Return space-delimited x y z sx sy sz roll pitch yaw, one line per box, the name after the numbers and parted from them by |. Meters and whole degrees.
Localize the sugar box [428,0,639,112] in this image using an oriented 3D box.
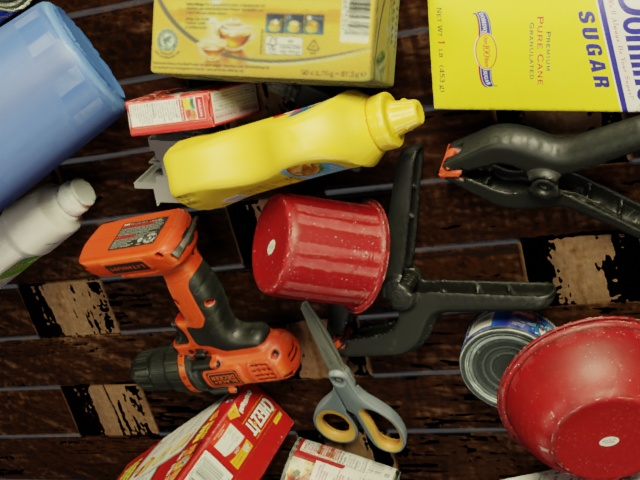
0.166 -0.137 0.738 0.176 0.048 0.093 4 120 21 | sugar box

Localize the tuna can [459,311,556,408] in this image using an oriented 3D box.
0.160 0.099 0.887 0.086 0.033 0.086 10 122 16 | tuna can

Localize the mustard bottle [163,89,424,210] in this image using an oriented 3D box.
-0.014 -0.070 0.789 0.192 0.096 0.058 -13 87 26 | mustard bottle

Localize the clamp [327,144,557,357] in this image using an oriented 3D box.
0.067 0.028 0.878 0.210 0.036 0.164 -35 94 37 | clamp

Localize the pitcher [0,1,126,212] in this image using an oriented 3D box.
-0.281 -0.082 0.835 0.243 0.149 0.145 -35 112 2 | pitcher

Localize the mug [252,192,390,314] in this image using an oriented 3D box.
-0.006 0.001 0.846 0.081 0.117 0.093 8 120 -24 | mug

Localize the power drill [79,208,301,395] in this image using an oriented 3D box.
-0.130 0.064 0.949 0.185 0.057 0.187 -11 128 29 | power drill

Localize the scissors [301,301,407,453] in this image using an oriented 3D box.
0.006 0.127 0.947 0.096 0.016 0.201 -15 127 36 | scissors

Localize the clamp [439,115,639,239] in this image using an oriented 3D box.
0.172 -0.056 0.774 0.171 0.039 0.120 11 139 13 | clamp

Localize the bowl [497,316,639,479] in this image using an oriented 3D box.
0.224 0.139 0.844 0.162 0.055 0.162 0 125 0 | bowl

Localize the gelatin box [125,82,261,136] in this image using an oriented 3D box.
-0.097 -0.105 0.832 0.073 0.089 0.030 -3 103 23 | gelatin box

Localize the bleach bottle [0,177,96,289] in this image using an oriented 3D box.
-0.299 0.012 0.986 0.251 0.102 0.068 -30 95 26 | bleach bottle

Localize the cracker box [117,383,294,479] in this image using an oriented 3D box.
-0.139 0.243 1.009 0.072 0.164 0.214 47 124 -7 | cracker box

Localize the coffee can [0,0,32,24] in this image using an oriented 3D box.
-0.312 -0.196 0.853 0.141 0.102 0.103 -25 108 30 | coffee can

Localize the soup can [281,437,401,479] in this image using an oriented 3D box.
0.018 0.233 1.001 0.102 0.068 0.068 16 123 11 | soup can
